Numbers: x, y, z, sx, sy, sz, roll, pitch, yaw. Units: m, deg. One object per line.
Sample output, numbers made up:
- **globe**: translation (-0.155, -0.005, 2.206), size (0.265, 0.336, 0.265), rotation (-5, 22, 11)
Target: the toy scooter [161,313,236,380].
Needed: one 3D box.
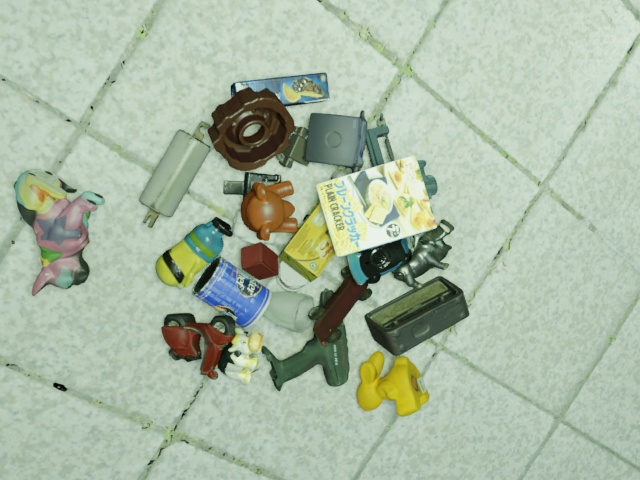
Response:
- **toy scooter**: translation (-0.260, 0.225, 1.144), size (0.184, 0.075, 0.135), rotation (0, 89, 25)

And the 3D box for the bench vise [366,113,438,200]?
- **bench vise**: translation (0.146, -0.156, 1.217), size (0.224, 0.129, 0.240), rotation (-14, 85, -4)

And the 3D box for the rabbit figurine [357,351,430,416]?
- **rabbit figurine**: translation (0.157, 0.361, 1.316), size (0.173, 0.122, 0.162), rotation (-29, 88, 31)

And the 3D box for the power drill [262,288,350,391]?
- **power drill**: translation (-0.033, 0.249, 1.265), size (0.207, 0.086, 0.231), rotation (-19, 98, -20)

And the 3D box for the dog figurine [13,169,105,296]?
- **dog figurine**: translation (-0.525, -0.006, 1.043), size (0.191, 0.109, 0.219), rotation (26, 95, -21)

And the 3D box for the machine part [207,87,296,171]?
- **machine part**: translation (-0.139, -0.225, 1.091), size (0.179, 0.056, 0.179), rotation (-20, 145, -15)

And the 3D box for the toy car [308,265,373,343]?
- **toy car**: translation (0.045, 0.145, 1.230), size (0.202, 0.053, 0.089), rotation (-50, 117, -30)

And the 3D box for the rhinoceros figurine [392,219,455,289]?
- **rhinoceros figurine**: translation (0.255, 0.032, 1.313), size (0.190, 0.073, 0.112), rotation (-44, 99, -3)

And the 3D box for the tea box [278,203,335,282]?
- **tea box**: translation (-0.002, -0.004, 1.187), size (0.098, 0.068, 0.169), rotation (39, 70, -3)

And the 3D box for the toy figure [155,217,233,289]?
- **toy figure**: translation (-0.269, 0.025, 1.141), size (0.089, 0.082, 0.180), rotation (43, 94, -2)

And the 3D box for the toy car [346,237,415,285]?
- **toy car**: translation (0.126, 0.022, 1.225), size (0.162, 0.103, 0.109), rotation (-27, 115, -10)

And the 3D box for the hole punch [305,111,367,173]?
- **hole punch**: translation (0.034, -0.213, 1.151), size (0.092, 0.116, 0.142), rotation (0, 100, -54)

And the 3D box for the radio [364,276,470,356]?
- **radio**: translation (0.237, 0.181, 1.301), size (0.230, 0.131, 0.073), rotation (-27, 110, -10)

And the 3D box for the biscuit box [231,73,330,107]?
- **biscuit box**: translation (-0.084, -0.311, 1.137), size (0.203, 0.063, 0.059), rotation (-11, 103, -15)

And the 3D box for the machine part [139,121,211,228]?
- **machine part**: translation (-0.297, -0.136, 1.100), size (0.079, 0.079, 0.243), rotation (29, 92, -20)

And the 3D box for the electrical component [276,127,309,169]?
- **electrical component**: translation (-0.053, -0.205, 1.181), size (0.078, 0.045, 0.102), rotation (12, 102, -48)

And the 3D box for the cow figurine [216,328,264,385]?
- **cow figurine**: translation (-0.179, 0.246, 1.187), size (0.098, 0.068, 0.167), rotation (19, 133, -2)

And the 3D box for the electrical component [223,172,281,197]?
- **electrical component**: translation (-0.147, -0.112, 1.167), size (0.119, 0.048, 0.074), rotation (5, 99, -20)

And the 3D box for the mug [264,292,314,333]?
- **mug**: translation (-0.072, 0.149, 1.218), size (0.109, 0.107, 0.080), rotation (-46, 138, -45)

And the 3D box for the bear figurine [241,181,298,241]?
- **bear figurine**: translation (-0.090, -0.061, 1.061), size (0.132, 0.196, 0.120), rotation (-9, 93, -19)
